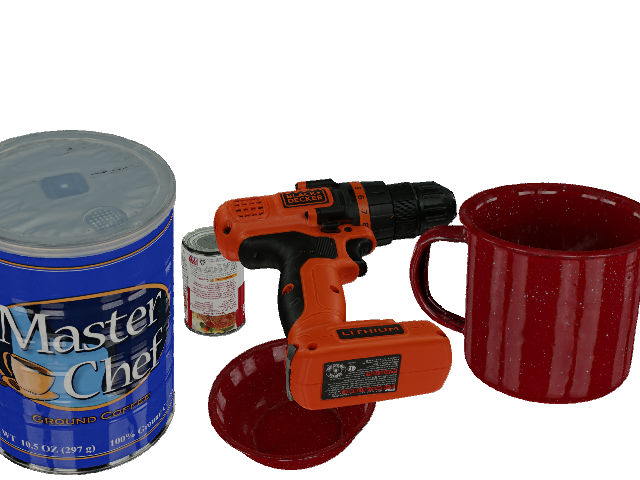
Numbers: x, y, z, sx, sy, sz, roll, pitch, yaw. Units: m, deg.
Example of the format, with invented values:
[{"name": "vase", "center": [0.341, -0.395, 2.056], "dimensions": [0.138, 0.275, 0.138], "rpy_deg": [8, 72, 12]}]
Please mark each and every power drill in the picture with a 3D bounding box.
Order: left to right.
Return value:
[{"name": "power drill", "center": [0.028, 0.027, 0.743], "dimensions": [0.184, 0.057, 0.188], "rpy_deg": [-8, 39, -10]}]

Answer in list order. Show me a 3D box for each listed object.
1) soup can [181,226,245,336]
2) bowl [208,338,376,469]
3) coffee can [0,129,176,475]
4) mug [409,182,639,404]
[{"name": "soup can", "center": [-0.117, 0.044, 1.165], "dimensions": [0.068, 0.102, 0.068], "rpy_deg": [1, 25, -1]}, {"name": "bowl", "center": [-0.024, 0.166, 1.024], "dimensions": [0.162, 0.055, 0.162], "rpy_deg": [-4, 37, 3]}, {"name": "coffee can", "center": [-0.123, 0.030, 0.532], "dimensions": [0.103, 0.140, 0.103], "rpy_deg": [3, 34, -3]}, {"name": "mug", "center": [0.100, 0.024, 0.519], "dimensions": [0.117, 0.081, 0.093], "rpy_deg": [7, 24, 16]}]
